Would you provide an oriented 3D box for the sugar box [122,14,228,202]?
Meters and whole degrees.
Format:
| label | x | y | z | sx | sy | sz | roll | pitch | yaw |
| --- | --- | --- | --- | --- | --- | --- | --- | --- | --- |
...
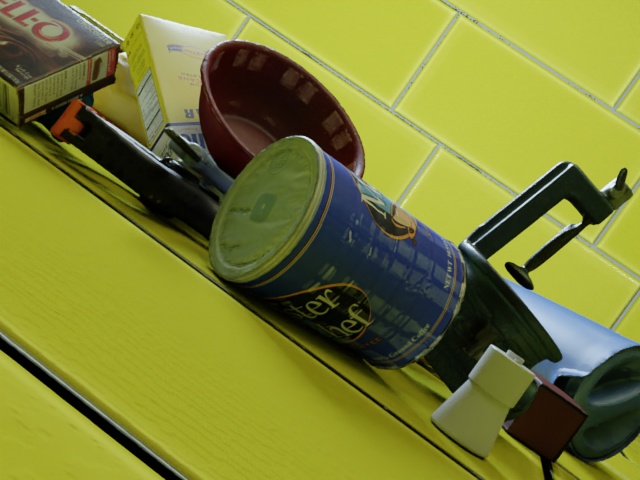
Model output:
| label | x | y | z | sx | sy | sz | roll | pitch | yaw |
| --- | --- | --- | --- | --- | --- | --- | --- | --- | --- |
| sugar box | -0.108 | -0.114 | 0.924 | 0.093 | 0.048 | 0.176 | 6 | 47 | -34 |

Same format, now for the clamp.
| label | x | y | z | sx | sy | sz | roll | pitch | yaw |
| --- | --- | --- | --- | --- | --- | --- | --- | --- | --- |
| clamp | -0.098 | -0.030 | 0.755 | 0.165 | 0.036 | 0.209 | 37 | 0 | 40 |

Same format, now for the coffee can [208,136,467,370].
| label | x | y | z | sx | sy | sz | roll | pitch | yaw |
| --- | --- | --- | --- | --- | --- | --- | --- | --- | --- |
| coffee can | 0.013 | 0.011 | 0.700 | 0.140 | 0.103 | 0.103 | 33 | 4 | -32 |

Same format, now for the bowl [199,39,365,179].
| label | x | y | z | sx | sy | sz | roll | pitch | yaw |
| --- | --- | --- | --- | --- | --- | --- | --- | --- | --- |
| bowl | -0.042 | -0.085 | 0.869 | 0.162 | 0.055 | 0.162 | 28 | 38 | -24 |

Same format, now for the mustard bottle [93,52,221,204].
| label | x | y | z | sx | sy | sz | roll | pitch | yaw |
| --- | --- | --- | --- | --- | --- | --- | --- | --- | --- |
| mustard bottle | -0.125 | -0.090 | 0.974 | 0.192 | 0.058 | 0.096 | 45 | 30 | 12 |

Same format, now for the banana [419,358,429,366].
| label | x | y | z | sx | sy | sz | roll | pitch | yaw |
| --- | --- | --- | --- | --- | --- | --- | --- | --- | --- |
| banana | 0.092 | 0.073 | 0.954 | 0.037 | 0.069 | 0.197 | -3 | -39 | 44 |

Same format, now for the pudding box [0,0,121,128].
| label | x | y | z | sx | sy | sz | roll | pitch | yaw |
| --- | --- | --- | --- | --- | --- | --- | --- | --- | --- |
| pudding box | -0.206 | -0.132 | 0.720 | 0.113 | 0.039 | 0.089 | 38 | 47 | 18 |

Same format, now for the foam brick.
| label | x | y | z | sx | sy | sz | roll | pitch | yaw |
| --- | --- | --- | --- | --- | --- | --- | --- | --- | --- |
| foam brick | 0.188 | 0.148 | 0.924 | 0.051 | 0.053 | 0.078 | 34 | 3 | -5 |

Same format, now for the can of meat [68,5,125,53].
| label | x | y | z | sx | sy | sz | roll | pitch | yaw |
| --- | --- | --- | --- | --- | --- | --- | --- | --- | --- |
| can of meat | -0.230 | -0.173 | 1.066 | 0.102 | 0.084 | 0.057 | 35 | 4 | 5 |

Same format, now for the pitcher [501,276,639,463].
| label | x | y | z | sx | sy | sz | roll | pitch | yaw |
| --- | --- | --- | --- | --- | --- | --- | --- | --- | --- |
| pitcher | 0.248 | 0.130 | 1.173 | 0.243 | 0.144 | 0.149 | 34 | -31 | 51 |

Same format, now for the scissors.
| label | x | y | z | sx | sy | sz | roll | pitch | yaw |
| --- | --- | --- | --- | --- | --- | --- | --- | --- | --- |
| scissors | -0.073 | -0.046 | 0.749 | 0.096 | 0.016 | 0.202 | 40 | -2 | -10 |
